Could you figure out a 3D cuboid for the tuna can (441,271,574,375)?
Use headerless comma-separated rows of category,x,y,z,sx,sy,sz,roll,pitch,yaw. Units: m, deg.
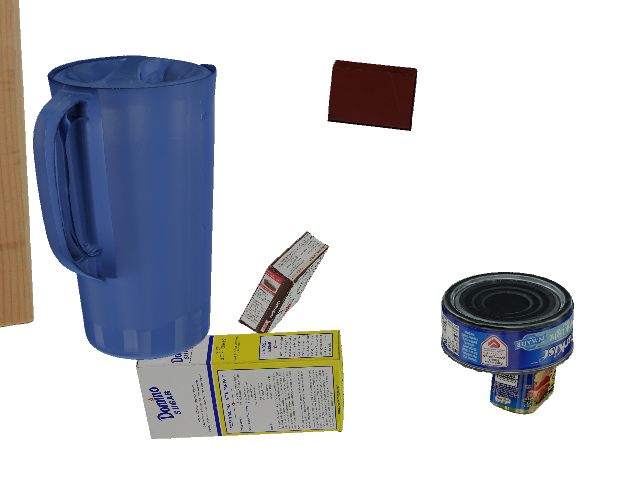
tuna can,0.121,0.052,0.693,0.086,0.034,0.086,-3,22,1

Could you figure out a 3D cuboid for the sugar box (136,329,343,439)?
sugar box,-0.068,0.128,0.946,0.176,0.093,0.048,-1,36,4

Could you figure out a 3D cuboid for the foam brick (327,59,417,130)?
foam brick,0.048,-0.133,0.975,0.078,0.051,0.053,7,17,5

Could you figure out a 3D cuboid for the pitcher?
pitcher,-0.155,-0.025,0.881,0.149,0.243,0.145,-5,21,-14

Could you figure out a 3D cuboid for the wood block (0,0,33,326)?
wood block,-0.220,-0.057,0.605,0.090,0.206,0.090,-8,26,-26

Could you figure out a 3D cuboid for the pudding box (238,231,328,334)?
pudding box,-0.042,0.050,1.248,0.039,0.090,0.113,32,30,6

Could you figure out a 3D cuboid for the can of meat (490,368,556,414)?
can of meat,0.228,0.137,1.187,0.058,0.084,0.101,12,16,29
